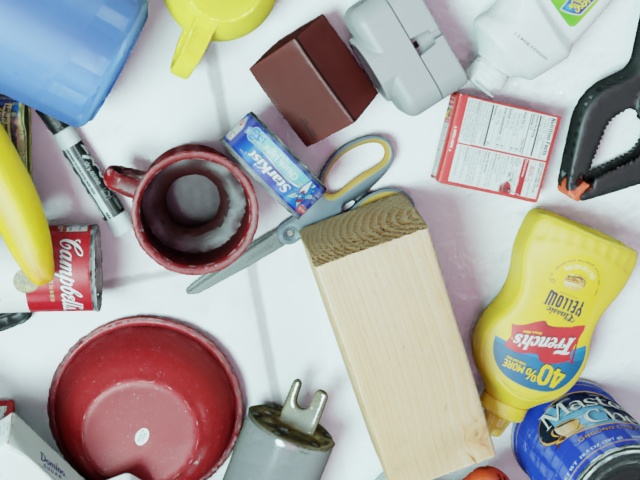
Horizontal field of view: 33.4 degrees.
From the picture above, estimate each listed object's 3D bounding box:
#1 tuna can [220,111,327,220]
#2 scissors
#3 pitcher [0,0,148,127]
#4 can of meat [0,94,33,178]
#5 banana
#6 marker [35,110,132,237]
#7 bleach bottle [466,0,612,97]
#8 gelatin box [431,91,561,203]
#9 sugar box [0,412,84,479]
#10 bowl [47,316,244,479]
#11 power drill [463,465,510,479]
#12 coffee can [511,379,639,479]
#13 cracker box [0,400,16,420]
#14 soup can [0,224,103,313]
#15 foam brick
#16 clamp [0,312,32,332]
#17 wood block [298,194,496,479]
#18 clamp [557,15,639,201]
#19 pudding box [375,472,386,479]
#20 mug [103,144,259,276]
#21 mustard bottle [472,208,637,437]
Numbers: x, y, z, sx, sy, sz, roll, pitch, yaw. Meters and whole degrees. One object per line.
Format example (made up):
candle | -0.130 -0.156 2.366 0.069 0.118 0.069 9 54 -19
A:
tuna can | -0.035 -0.057 0.812 0.034 0.086 0.086 -44 105 2
scissors | -0.006 0.001 0.867 0.096 0.016 0.202 43 95 -15
pitcher | -0.242 -0.183 0.727 0.242 0.149 0.145 28 99 -16
can of meat | -0.260 -0.060 0.797 0.084 0.057 0.102 0 104 -11
banana | -0.237 -0.057 0.737 0.037 0.069 0.197 -17 125 15
marker | -0.183 -0.058 0.827 0.020 0.020 0.121 -30 106 0
bleach bottle | 0.191 -0.224 0.815 0.102 0.068 0.251 35 99 -14
gelatin box | 0.141 -0.075 0.861 0.089 0.030 0.073 11 100 -10
sugar box | -0.266 0.214 0.785 0.176 0.048 0.093 -35 117 7
bowl | -0.142 0.146 0.859 0.162 0.055 0.162 -1 103 -3
power drill | 0.150 0.291 0.924 0.187 0.057 0.185 30 120 -19
coffee can | 0.227 0.187 0.879 0.102 0.140 0.103 -2 104 -7
cracker box | -0.345 0.222 0.846 0.213 0.072 0.164 -4 104 -6
soup can | -0.220 0.022 0.817 0.102 0.068 0.068 -1 104 -7
foam brick | -0.005 -0.121 0.809 0.053 0.051 0.078 -24 111 39
clamp | -0.310 0.084 0.822 0.171 0.120 0.039 17 143 1
wood block | 0.061 0.081 0.847 0.091 0.090 0.206 -20 111 -2
clamp | 0.265 -0.122 0.862 0.210 0.036 0.164 -42 105 4
pudding box | 0.044 0.249 0.883 0.090 0.113 0.039 -45 101 4
mug | -0.107 -0.031 0.811 0.117 0.081 0.093 16 101 -12
mustard bottle | 0.181 0.077 0.888 0.096 0.058 0.192 21 100 -12
